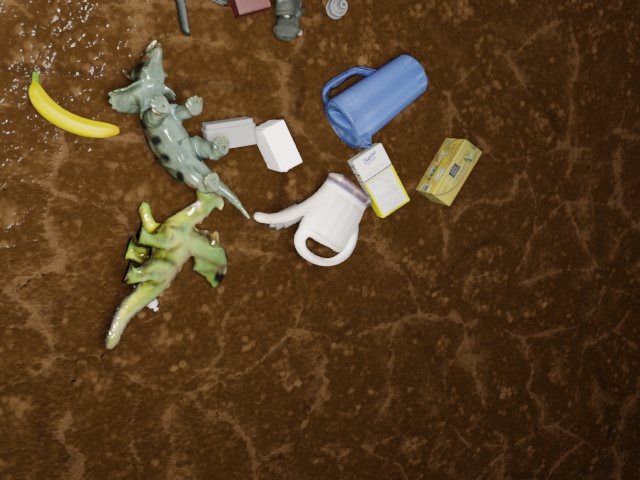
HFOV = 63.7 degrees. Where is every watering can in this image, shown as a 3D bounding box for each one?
[{"bbox_3d":[0.004,-0.062,1.231,0.343,0.105,0.225,34,84,-49],"label":"watering can"}]

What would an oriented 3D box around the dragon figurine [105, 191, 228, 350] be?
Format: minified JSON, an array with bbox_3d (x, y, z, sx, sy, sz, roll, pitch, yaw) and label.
[{"bbox_3d":[-0.317,0.053,1.164,0.242,0.123,0.410,15,90,-32],"label":"dragon figurine"}]
